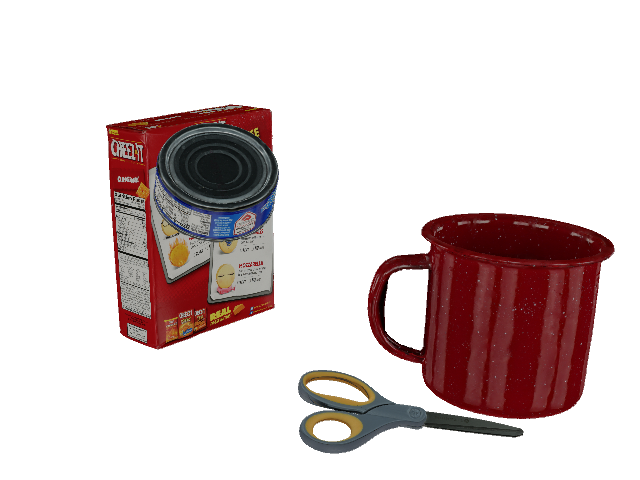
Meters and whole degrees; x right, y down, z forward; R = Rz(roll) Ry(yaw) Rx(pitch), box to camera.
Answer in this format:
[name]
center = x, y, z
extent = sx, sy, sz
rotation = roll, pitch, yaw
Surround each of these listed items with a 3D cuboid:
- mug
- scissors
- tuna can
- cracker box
[mug]
center = 0.081, 0.036, 0.530
extent = 0.117, 0.081, 0.093
rotation = 2, 15, -4
[scissors]
center = 0.069, 0.166, 0.931
extent = 0.202, 0.016, 0.096
rotation = 18, 42, 13
[tuna can]
center = -0.072, -0.042, 0.741
extent = 0.086, 0.086, 0.034
rotation = 0, -40, -12
[cracker box]
center = -0.125, -0.019, 1.061
extent = 0.072, 0.214, 0.163
rotation = 13, 21, 41
